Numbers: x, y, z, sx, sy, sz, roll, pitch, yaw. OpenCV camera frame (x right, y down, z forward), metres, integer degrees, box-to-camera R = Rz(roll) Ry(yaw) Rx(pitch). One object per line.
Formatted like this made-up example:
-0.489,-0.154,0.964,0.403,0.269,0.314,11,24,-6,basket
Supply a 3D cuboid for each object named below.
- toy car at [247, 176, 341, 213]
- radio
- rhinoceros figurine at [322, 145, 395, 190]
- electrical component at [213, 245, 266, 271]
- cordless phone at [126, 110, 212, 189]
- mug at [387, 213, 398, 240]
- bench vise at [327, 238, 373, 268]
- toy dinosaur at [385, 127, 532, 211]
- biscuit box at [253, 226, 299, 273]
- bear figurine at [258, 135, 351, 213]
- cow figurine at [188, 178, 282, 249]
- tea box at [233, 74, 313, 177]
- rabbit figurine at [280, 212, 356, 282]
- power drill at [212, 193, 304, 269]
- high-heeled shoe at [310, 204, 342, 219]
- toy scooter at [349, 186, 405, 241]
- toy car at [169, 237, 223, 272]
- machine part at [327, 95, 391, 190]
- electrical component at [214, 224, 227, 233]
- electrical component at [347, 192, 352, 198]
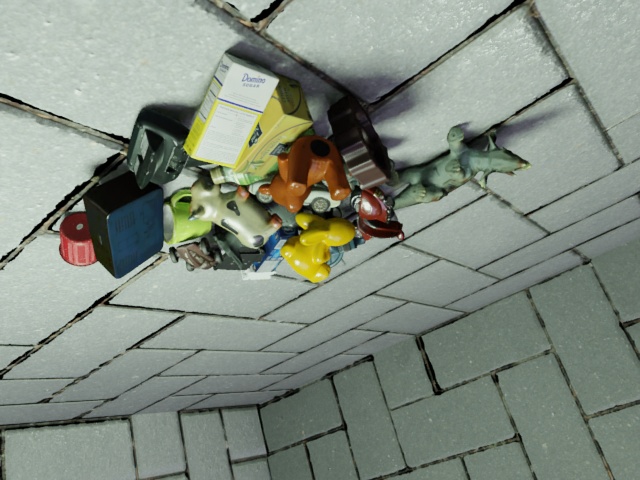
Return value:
-0.054,-0.107,1.127,0.202,0.074,0.056,10,123,-9,toy car
-0.386,-0.031,1.079,0.131,0.073,0.229,-39,163,-34,radio
0.071,-0.158,1.143,0.190,0.112,0.073,-9,158,-37,rhinoceros figurine
-0.214,0.031,1.427,0.115,0.058,0.134,-2,153,-34,electrical component
-0.247,-0.167,0.979,0.184,0.089,0.146,-13,156,-37,cordless phone
0.160,-0.059,1.428,0.081,0.110,0.107,-17,143,13,mug
0.042,0.007,1.481,0.224,0.129,0.240,-29,175,5,bench vise
0.297,-0.150,1.310,0.405,0.131,0.192,-25,154,33,toy dinosaur
-0.124,0.018,1.450,0.059,0.063,0.202,-1,151,-30,biscuit box
-0.037,-0.098,0.980,0.120,0.132,0.196,7,150,-24,bear figurine
-0.188,-0.057,1.124,0.127,0.195,0.085,-47,-165,4,cow figurine
-0.096,-0.200,0.958,0.068,0.098,0.169,6,146,-41,tea box
-0.003,-0.004,1.275,0.173,0.122,0.162,-29,138,18,rabbit figurine
-0.134,-0.027,1.260,0.207,0.086,0.231,-36,146,-1,power drill
-0.025,-0.078,1.272,0.145,0.086,0.248,-16,146,-23,high-heeled shoe
0.139,-0.054,1.270,0.135,0.075,0.183,19,143,17,toy scooter
-0.283,0.040,1.243,0.089,0.053,0.202,-13,170,-2,toy car
0.074,-0.184,1.020,0.056,0.179,0.179,-22,155,19,machine part
-0.195,-0.025,1.333,0.075,0.048,0.119,-31,151,29,electrical component
0.056,-0.132,1.219,0.063,0.021,0.093,-39,140,-39,electrical component
